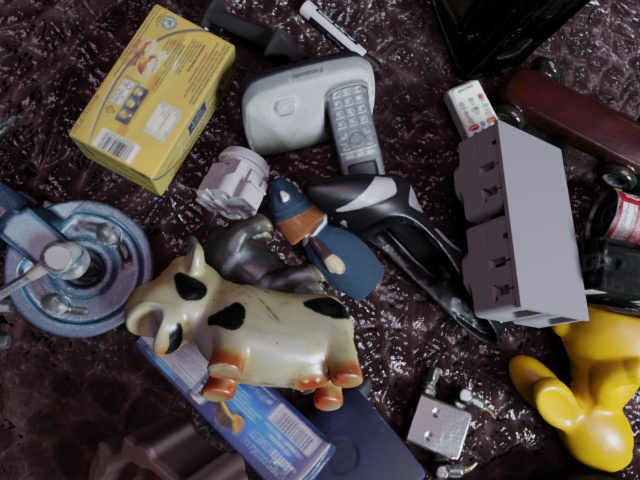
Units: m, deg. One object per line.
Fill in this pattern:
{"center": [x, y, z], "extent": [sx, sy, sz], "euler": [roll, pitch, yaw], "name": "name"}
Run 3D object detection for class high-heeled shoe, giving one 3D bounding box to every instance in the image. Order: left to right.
{"center": [0.091, 0.025, 0.539], "extent": [0.248, 0.086, 0.145], "euler": [11, 62, -29], "name": "high-heeled shoe"}

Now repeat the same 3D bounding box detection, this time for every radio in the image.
{"center": [0.199, -0.269, 0.561], "extent": [0.073, 0.229, 0.131], "euler": [-15, 85, -8], "name": "radio"}

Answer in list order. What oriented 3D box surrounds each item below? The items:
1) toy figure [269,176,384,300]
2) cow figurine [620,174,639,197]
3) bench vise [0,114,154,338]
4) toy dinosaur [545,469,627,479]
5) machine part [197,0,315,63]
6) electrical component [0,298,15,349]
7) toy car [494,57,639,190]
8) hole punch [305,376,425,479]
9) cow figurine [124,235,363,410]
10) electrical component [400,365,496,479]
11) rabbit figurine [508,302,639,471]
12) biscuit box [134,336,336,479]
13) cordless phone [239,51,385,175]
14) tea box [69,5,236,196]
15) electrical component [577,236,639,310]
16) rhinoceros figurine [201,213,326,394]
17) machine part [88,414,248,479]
{"center": [-0.001, -0.002, 0.565], "extent": [0.154, 0.064, 0.058], "euler": [43, 83, 1], "name": "toy figure"}
{"center": [0.436, -0.060, 0.635], "extent": [0.167, 0.068, 0.098], "euler": [31, 82, 2], "name": "cow figurine"}
{"center": [-0.232, 0.000, 0.454], "extent": [0.129, 0.241, 0.223], "euler": [-46, 104, -17], "name": "bench vise"}
{"center": [0.249, 0.298, 0.519], "extent": [0.405, 0.131, 0.192], "euler": [-16, 86, -18], "name": "toy dinosaur"}
{"center": [-0.069, -0.229, 0.600], "extent": [0.139, 0.084, 0.039], "euler": [28, 114, 9], "name": "machine part"}
{"center": [-0.349, 0.080, 0.522], "extent": [0.094, 0.021, 0.063], "euler": [2, 79, -8], "name": "electrical component"}
{"center": [0.300, -0.133, 0.618], "extent": [0.202, 0.053, 0.089], "euler": [35, 82, 18], "name": "toy car"}
{"center": [0.026, 0.214, 0.518], "extent": [0.142, 0.092, 0.116], "euler": [-38, 83, -9], "name": "hole punch"}
{"center": [-0.066, 0.069, 0.460], "extent": [0.195, 0.085, 0.127], "euler": [9, 45, -10], "name": "cow figurine"}
{"center": [0.130, 0.192, 0.556], "extent": [0.078, 0.045, 0.102], "euler": [29, 77, -3], "name": "electrical component"}
{"center": [0.289, 0.155, 0.555], "extent": [0.162, 0.122, 0.173], "euler": [5, 97, -4], "name": "rabbit figurine"}
{"center": [-0.079, 0.144, 0.496], "extent": [0.203, 0.062, 0.059], "euler": [38, 74, 21], "name": "biscuit box"}
{"center": [-0.002, -0.099, 0.584], "extent": [0.147, 0.089, 0.184], "euler": [-17, 101, -11], "name": "cordless phone"}
{"center": [-0.170, -0.146, 0.567], "extent": [0.098, 0.068, 0.169], "euler": [30, 76, -2], "name": "tea box"}
{"center": [0.322, 0.039, 0.576], "extent": [0.134, 0.115, 0.058], "euler": [11, 81, -10], "name": "electrical component"}
{"center": [-0.048, 0.064, 0.541], "extent": [0.112, 0.073, 0.190], "euler": [-37, 86, -14], "name": "rhinoceros figurine"}
{"center": [-0.126, 0.239, 0.457], "extent": [0.180, 0.056, 0.179], "euler": [6, 102, 30], "name": "machine part"}
